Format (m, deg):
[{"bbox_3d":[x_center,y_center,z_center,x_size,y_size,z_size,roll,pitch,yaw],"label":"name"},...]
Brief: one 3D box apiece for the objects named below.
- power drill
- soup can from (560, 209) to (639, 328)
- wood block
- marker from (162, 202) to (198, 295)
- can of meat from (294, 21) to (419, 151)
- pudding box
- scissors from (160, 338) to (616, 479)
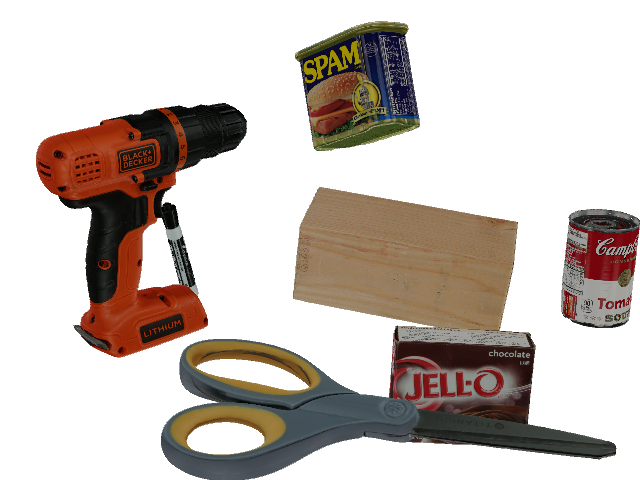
[{"bbox_3d":[-0.134,-0.013,0.859,0.184,0.188,0.057,-17,26,-37],"label":"power drill"},{"bbox_3d":[0.274,0.027,1.050,0.068,0.102,0.068,1,18,0],"label":"soup can"},{"bbox_3d":[0.085,0.021,1.068,0.206,0.090,0.090,10,30,8],"label":"wood block"},{"bbox_3d":[-0.160,0.011,1.203,0.020,0.121,0.020,-8,30,5],"label":"marker"},{"bbox_3d":[0.031,-0.125,0.884,0.057,0.084,0.102,-6,-5,-42],"label":"can of meat"},{"bbox_3d":[0.113,0.118,0.865,0.113,0.090,0.039,1,21,0],"label":"pudding box"},{"bbox_3d":[0.018,0.087,0.466,0.202,0.016,0.096,15,34,22],"label":"scissors"}]
